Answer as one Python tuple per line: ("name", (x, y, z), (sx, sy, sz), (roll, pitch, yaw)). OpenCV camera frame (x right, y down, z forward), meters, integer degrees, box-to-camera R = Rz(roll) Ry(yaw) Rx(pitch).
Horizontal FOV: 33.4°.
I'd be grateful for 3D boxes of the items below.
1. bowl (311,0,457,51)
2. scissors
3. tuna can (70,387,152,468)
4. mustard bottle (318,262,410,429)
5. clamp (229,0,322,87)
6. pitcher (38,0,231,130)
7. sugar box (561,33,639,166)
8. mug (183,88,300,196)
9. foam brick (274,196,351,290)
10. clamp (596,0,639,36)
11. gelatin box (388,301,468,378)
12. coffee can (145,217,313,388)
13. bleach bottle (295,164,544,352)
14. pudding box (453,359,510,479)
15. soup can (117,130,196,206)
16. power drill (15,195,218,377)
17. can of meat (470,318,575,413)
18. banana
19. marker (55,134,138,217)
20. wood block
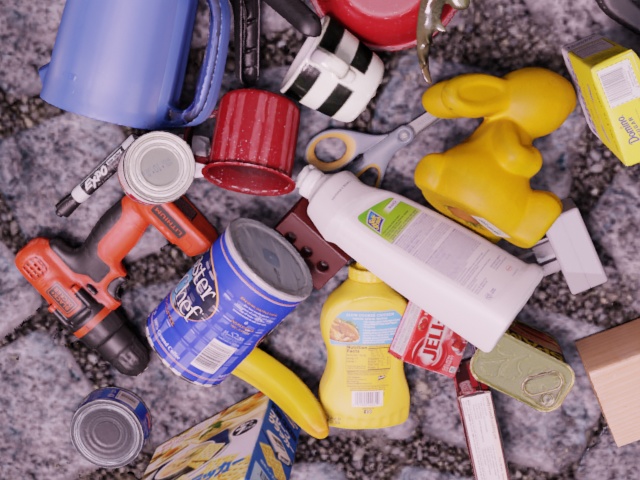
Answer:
("bowl", (0.063, -0.258, 1.015), (0.162, 0.055, 0.162), (1, 105, 5))
("scissors", (0.065, -0.114, 1.075), (0.096, 0.016, 0.202), (40, 105, -6))
("tuna can", (-0.232, 0.208, 1.180), (0.086, 0.033, 0.086), (2, 106, 5))
("mustard bottle", (0.048, 0.099, 1.112), (0.096, 0.058, 0.192), (0, 106, -5))
("clamp", (-0.056, -0.241, 1.008), (0.120, 0.039, 0.171), (-15, 90, 41))
("pitcher", (-0.165, -0.228, 1.006), (0.149, 0.145, 0.243), (10, 105, -25))
("sugar box", (0.264, -0.131, 0.969), (0.048, 0.176, 0.093), (-22, 102, 8))
("mug", (-0.076, -0.097, 1.045), (0.117, 0.093, 0.081), (6, 75, 8))
("foam brick", (-0.007, 0.001, 1.088), (0.078, 0.051, 0.053), (41, 122, -6))
("clamp", (0.281, -0.273, 1.001), (0.165, 0.036, 0.210), (-17, 99, 11))
("gelatin box", (0.120, 0.089, 1.093), (0.073, 0.030, 0.089), (22, 91, -31))
("coffee can", (-0.090, 0.062, 1.045), (0.103, 0.102, 0.140), (41, 114, -7))
("bleach bottle", (0.087, 0.001, 1.044), (0.251, 0.102, 0.068), (35, 138, 12))
("pudding box", (0.166, 0.191, 1.112), (0.039, 0.090, 0.113), (-14, 104, 7))
("soup can", (-0.155, -0.067, 1.010), (0.068, 0.102, 0.068), (0, 91, -13))
("power drill", (-0.199, 0.033, 1.117), (0.188, 0.057, 0.184), (-39, 102, 13))
("can of meat", (0.203, 0.121, 1.092), (0.102, 0.084, 0.057), (27, 106, -3))
("banana", (-0.069, 0.145, 1.125), (0.198, 0.069, 0.037), (27, 127, 10))
("marker", (-0.231, -0.065, 1.112), (0.121, 0.020, 0.020), (-40, 99, 14))
("wood block", (0.375, 0.119, 1.074), (0.206, 0.090, 0.091), (-22, 103, 10))
